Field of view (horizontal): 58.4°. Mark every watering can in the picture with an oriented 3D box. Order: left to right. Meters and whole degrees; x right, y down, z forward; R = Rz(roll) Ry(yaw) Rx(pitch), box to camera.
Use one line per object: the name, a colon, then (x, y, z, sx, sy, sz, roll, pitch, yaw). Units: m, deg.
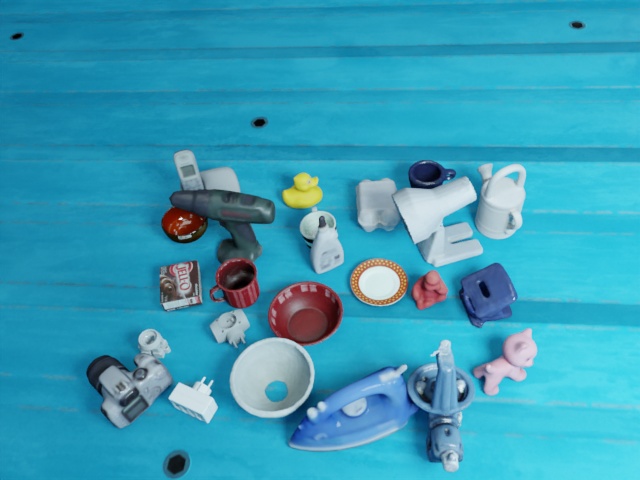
watering can: (0.415, -0.104, 1.325, 0.101, 0.194, 0.172, -34, 56, -21)

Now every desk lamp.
desk lamp: (0.262, -0.044, 1.278, 0.203, 0.214, 0.117, -15, 51, -7)

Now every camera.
camera: (-0.396, 0.277, 1.152, 0.136, 0.101, 0.143, 32, 61, 27)

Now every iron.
iron: (0.055, 0.307, 1.058, 0.258, 0.142, 0.118, -21, 52, -11)

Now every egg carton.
egg carton: (0.143, -0.088, 1.419, 0.107, 0.069, 0.150, -4, 51, 2)

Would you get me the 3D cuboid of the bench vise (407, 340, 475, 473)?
bench vise: (0.230, 0.285, 1.009, 0.121, 0.220, 0.207, -17, 51, -8)

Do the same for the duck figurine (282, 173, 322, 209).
duck figurine: (-0.048, -0.133, 1.463, 0.104, 0.086, 0.077, -11, 51, -4)

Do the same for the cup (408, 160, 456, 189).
cup: (0.278, -0.140, 1.432, 0.117, 0.095, 0.091, -6, 51, 0)

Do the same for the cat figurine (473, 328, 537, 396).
cat figurine: (0.366, 0.229, 1.108, 0.128, 0.118, 0.067, -25, 53, -14)

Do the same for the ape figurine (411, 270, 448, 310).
ape figurine: (0.239, 0.100, 1.242, 0.077, 0.092, 0.076, 12, 53, 15)

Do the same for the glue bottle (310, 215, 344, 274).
glue bottle: (0.012, 0.005, 1.288, 0.078, 0.173, 0.037, -23, 52, -13)

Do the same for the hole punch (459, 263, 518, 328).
hole punch: (0.355, 0.116, 1.218, 0.101, 0.091, 0.108, -13, 51, -5)

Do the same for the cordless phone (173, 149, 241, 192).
cordless phone: (-0.285, -0.158, 1.441, 0.148, 0.185, 0.094, -19, 52, -10)

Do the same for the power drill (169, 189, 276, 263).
power drill: (-0.211, -0.035, 1.319, 0.229, 0.209, 0.075, -1, 51, 4)

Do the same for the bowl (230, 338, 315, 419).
bowl: (-0.090, 0.283, 1.135, 0.167, 0.075, 0.167, -3, 51, 3)
